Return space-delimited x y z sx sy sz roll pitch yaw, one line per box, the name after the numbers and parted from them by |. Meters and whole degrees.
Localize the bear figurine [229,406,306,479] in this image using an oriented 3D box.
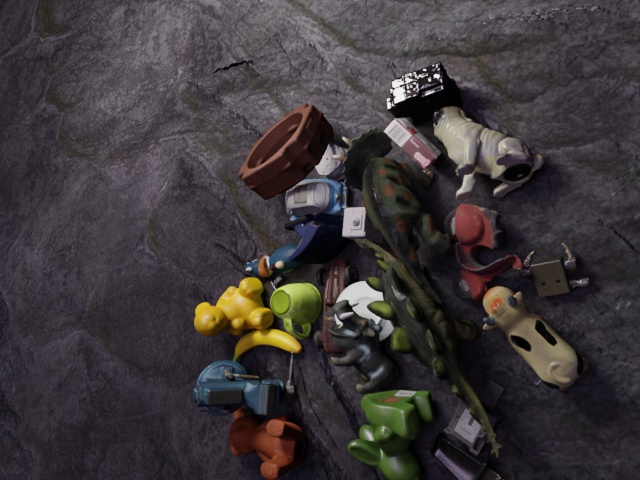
-0.134 0.425 1.150 0.196 0.131 0.120 4 78 28 | bear figurine

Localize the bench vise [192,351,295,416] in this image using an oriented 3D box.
-0.180 0.320 1.193 0.241 0.224 0.128 179 84 -66 | bench vise

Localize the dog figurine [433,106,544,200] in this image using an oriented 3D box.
0.309 -0.187 1.010 0.172 0.121 0.190 -2 57 0 | dog figurine

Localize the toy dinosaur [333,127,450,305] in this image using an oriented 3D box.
0.131 -0.073 1.005 0.131 0.192 0.405 -49 30 28 | toy dinosaur

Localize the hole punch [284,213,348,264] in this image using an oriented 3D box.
-0.002 -0.003 1.153 0.116 0.142 0.092 -23 66 43 | hole punch

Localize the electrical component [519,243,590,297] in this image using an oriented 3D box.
0.400 0.053 0.924 0.102 0.045 0.078 -22 96 31 | electrical component

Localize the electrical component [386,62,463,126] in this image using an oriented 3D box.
0.204 -0.287 1.080 0.134 0.114 0.058 -16 67 32 | electrical component

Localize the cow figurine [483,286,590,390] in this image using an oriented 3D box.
0.344 0.158 0.886 0.085 0.127 0.195 -45 62 14 | cow figurine

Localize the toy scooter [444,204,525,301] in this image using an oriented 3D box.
0.299 0.015 0.967 0.135 0.075 0.184 -16 72 47 | toy scooter

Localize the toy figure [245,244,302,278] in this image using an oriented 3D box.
-0.107 0.054 1.246 0.154 0.064 0.058 -21 78 28 | toy figure

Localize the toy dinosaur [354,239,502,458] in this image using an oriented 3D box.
0.184 0.157 0.950 0.105 0.198 0.472 -49 57 20 | toy dinosaur

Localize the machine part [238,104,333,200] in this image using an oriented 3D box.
-0.075 -0.196 1.205 0.201 0.087 0.201 -22 35 37 | machine part

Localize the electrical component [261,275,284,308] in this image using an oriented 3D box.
-0.111 0.127 1.258 0.094 0.021 0.063 -44 61 18 | electrical component

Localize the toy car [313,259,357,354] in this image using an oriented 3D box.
0.031 0.141 1.144 0.089 0.053 0.202 -5 78 36 | toy car

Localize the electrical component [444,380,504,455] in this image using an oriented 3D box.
0.281 0.307 0.945 0.075 0.047 0.119 35 101 33 | electrical component

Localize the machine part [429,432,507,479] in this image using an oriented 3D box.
0.253 0.400 0.946 0.139 0.039 0.084 37 116 33 | machine part

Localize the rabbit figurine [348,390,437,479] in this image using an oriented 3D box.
0.132 0.375 0.991 0.159 0.121 0.170 -7 91 26 | rabbit figurine

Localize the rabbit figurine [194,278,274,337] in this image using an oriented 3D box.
-0.219 0.166 1.221 0.162 0.173 0.121 -14 94 39 | rabbit figurine

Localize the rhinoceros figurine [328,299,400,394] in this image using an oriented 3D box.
0.079 0.205 1.045 0.112 0.073 0.190 -33 92 25 | rhinoceros figurine

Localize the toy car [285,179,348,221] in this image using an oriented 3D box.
-0.021 -0.087 1.196 0.162 0.103 0.109 -3 80 35 | toy car
